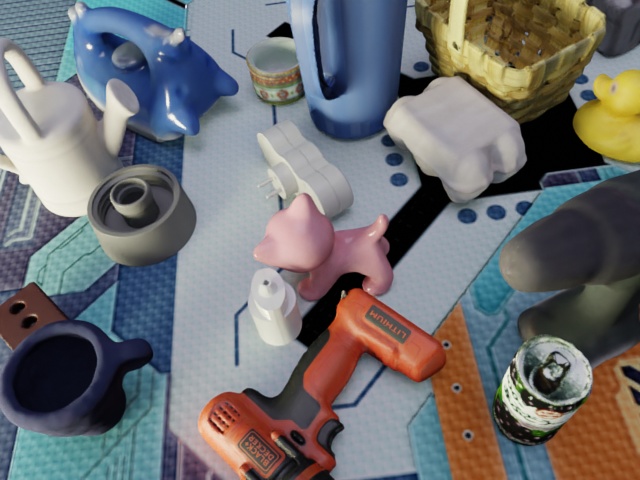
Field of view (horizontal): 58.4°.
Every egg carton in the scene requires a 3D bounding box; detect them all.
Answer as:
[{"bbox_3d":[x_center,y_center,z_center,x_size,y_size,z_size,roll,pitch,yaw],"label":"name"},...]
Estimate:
[{"bbox_3d":[0.147,-0.112,0.626,0.107,0.069,0.150,-31,58,-15],"label":"egg carton"}]

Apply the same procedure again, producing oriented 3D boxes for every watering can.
[{"bbox_3d":[-0.280,-0.124,0.601,0.173,0.194,0.100,-31,58,-15],"label":"watering can"}]

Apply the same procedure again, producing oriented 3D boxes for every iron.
[{"bbox_3d":[-0.234,-0.226,0.699,0.257,0.142,0.119,24,61,21],"label":"iron"}]

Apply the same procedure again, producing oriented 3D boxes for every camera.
[{"bbox_3d":[0.386,-0.331,0.735,0.137,0.101,0.143,-25,56,-11],"label":"camera"}]

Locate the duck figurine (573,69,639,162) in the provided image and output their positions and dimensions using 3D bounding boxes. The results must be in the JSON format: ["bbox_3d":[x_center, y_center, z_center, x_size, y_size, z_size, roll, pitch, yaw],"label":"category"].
[{"bbox_3d":[0.334,-0.140,0.617,0.078,0.086,0.104,-40,61,-20],"label":"duck figurine"}]

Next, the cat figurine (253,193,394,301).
[{"bbox_3d":[0.005,0.002,0.532,0.128,0.118,0.067,-8,55,0],"label":"cat figurine"}]

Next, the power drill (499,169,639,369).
[{"bbox_3d":[0.222,0.025,0.438,0.230,0.209,0.075,-26,57,-12],"label":"power drill"}]

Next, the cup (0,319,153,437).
[{"bbox_3d":[-0.189,0.122,0.482,0.118,0.095,0.091,-18,55,-7],"label":"cup"}]
